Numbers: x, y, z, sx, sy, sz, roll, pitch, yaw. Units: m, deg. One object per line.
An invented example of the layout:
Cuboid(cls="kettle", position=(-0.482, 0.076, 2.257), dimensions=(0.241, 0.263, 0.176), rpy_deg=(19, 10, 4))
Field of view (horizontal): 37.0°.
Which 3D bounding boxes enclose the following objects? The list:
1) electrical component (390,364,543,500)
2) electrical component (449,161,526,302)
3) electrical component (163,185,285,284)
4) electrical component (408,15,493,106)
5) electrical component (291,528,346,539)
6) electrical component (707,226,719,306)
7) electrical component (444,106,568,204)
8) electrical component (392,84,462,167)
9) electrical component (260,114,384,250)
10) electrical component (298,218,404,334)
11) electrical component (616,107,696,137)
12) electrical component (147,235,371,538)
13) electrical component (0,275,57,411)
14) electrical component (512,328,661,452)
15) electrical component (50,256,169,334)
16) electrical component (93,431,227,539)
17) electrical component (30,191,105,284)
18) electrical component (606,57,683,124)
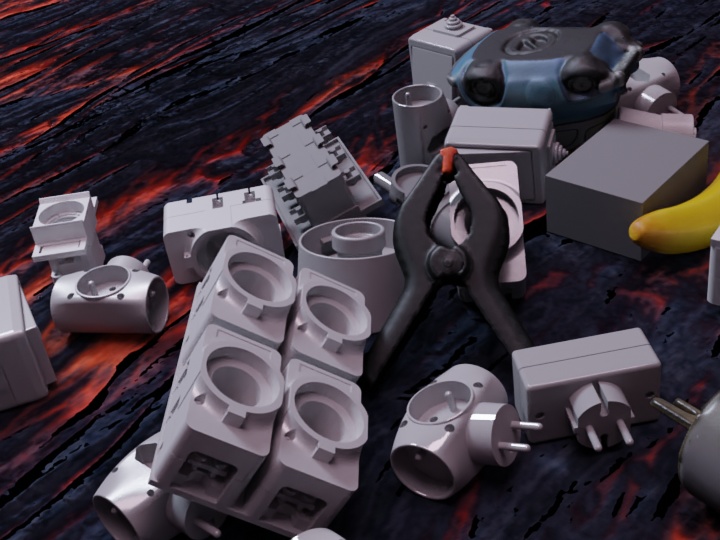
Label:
Cuboid(cls="electrical component", position=(0.069, 0.097, 0.642), dimensions=(0.079, 0.044, 0.077), rpy_deg=(-1, 33, 36))
Cuboid(cls="electrical component", position=(0.092, -0.028, 0.775), dimensions=(0.050, 0.055, 0.089), rpy_deg=(-5, 73, 7))
Cuboid(cls="electrical component", position=(-0.109, -0.026, 0.861), dimensions=(0.089, 0.050, 0.055), rpy_deg=(-11, 34, -2))
Cuboid(cls="electrical component", position=(0.085, -0.191, 1.013), dimensions=(0.062, 0.096, 0.061), rpy_deg=(25, 47, 39))
Cuboid(cls="electrical component", position=(-0.025, 0.181, 0.550), dimensions=(0.079, 0.044, 0.077), rpy_deg=(-25, 38, -21))
Cuboid(cls="electrical component", position=(0.313, -0.025, 0.753), dimensions=(0.089, 0.061, 0.150), rpy_deg=(16, 42, 32))
Cuboid(cls="electrical component", position=(0.123, -0.093, 0.891), dimensions=(0.096, 0.061, 0.061), rpy_deg=(5, 45, 19))
Cuboid(cls="electrical component", position=(0.065, -0.126, 0.941), dimensions=(0.043, 0.077, 0.079), rpy_deg=(21, 44, 37))
Cuboid(cls="electrical component", position=(-0.039, -0.076, 0.897), dimensions=(0.079, 0.063, 0.121), rpy_deg=(-29, 36, -1))
Cuboid(cls="electrical component", position=(0.000, 0.000, 0.809), dimensions=(0.099, 0.064, 0.099), rpy_deg=(-3, 22, 1))
Cuboid(cls="electrical component", position=(0.253, -0.116, 0.919), dimensions=(0.065, 0.044, 0.044), rpy_deg=(3, 36, 9))
Cuboid(cls="electrical component", position=(-0.054, 0.064, 0.666), dimensions=(0.105, 0.060, 0.186), rpy_deg=(24, 32, -15))
Cuboid(cls="electrical component", position=(-0.260, 0.049, 0.777), dimensions=(0.061, 0.061, 0.096), rpy_deg=(-17, 35, -11))
Cuboid(cls="electrical component", position=(0.142, 0.082, 0.652), dimensions=(0.083, 0.047, 0.075), rpy_deg=(-10, 34, -2))
Cuboid(cls="electrical component", position=(-0.185, 0.015, 0.824), dimensions=(0.077, 0.044, 0.079), rpy_deg=(0, 36, 13))
Cuboid(cls="electrical component", position=(-0.103, 0.134, 0.636), dimensions=(0.079, 0.043, 0.077), rpy_deg=(21, 44, 36))
Cuboid(cls="electrical component", position=(-0.235, -0.023, 0.873), dimensions=(0.042, 0.063, 0.081), rpy_deg=(-9, 34, 1))
Cuboid(cls="electrical component", position=(0.256, -0.151, 0.964), dimensions=(0.077, 0.043, 0.079), rpy_deg=(-24, 45, -21))
